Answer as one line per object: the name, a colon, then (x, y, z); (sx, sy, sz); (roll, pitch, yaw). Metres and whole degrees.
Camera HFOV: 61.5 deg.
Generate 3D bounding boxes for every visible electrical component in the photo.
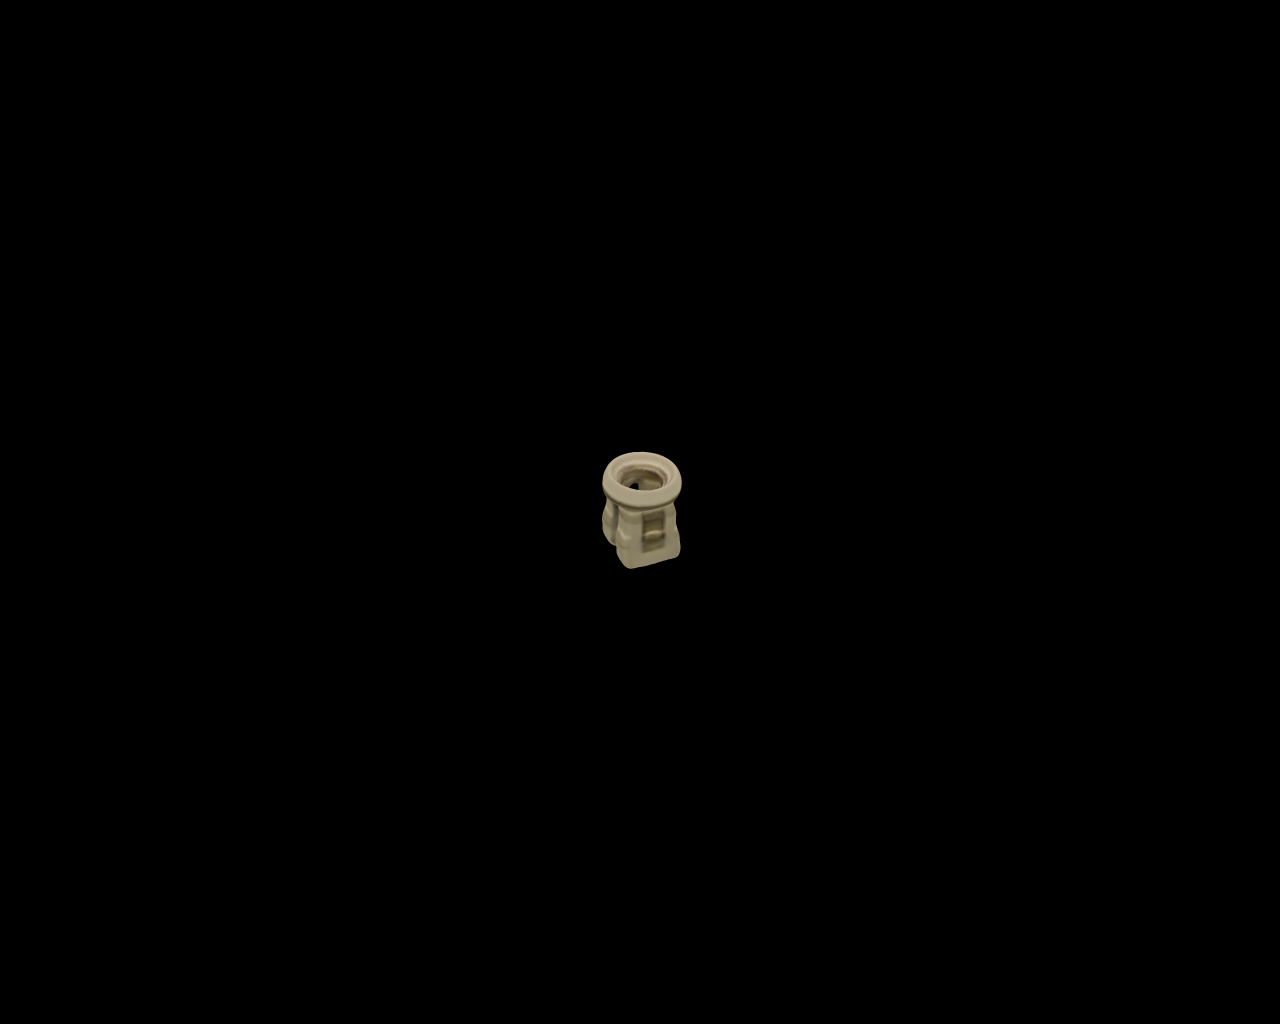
electrical component: (0.001, -0.003, 0.650); (0.048, 0.055, 0.066); (-13, 38, -18)
